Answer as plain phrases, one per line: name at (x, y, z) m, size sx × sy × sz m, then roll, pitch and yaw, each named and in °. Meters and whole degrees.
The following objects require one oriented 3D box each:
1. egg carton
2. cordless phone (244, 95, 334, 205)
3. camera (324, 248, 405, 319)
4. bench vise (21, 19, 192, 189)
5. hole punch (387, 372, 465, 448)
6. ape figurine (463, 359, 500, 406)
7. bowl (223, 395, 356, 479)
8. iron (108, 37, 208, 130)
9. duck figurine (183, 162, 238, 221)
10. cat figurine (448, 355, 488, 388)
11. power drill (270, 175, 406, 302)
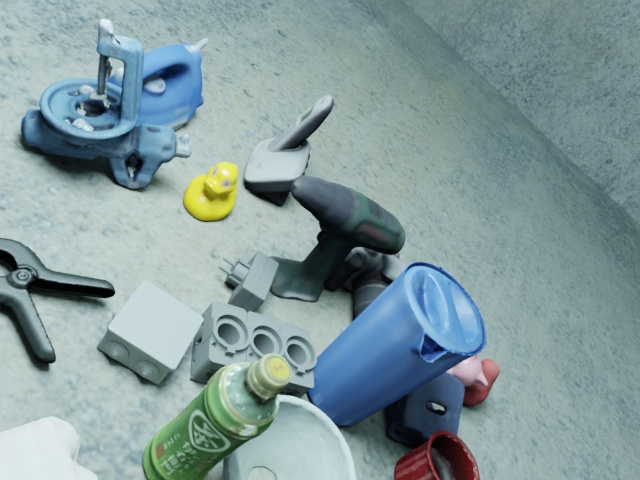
egg carton at (-0.267, 0.218, 0.483) m, size 0.151 × 0.069 × 0.107 m, roll -13°, pitch 63°, yaw -50°
cordless phone at (-0.046, -0.165, 0.993) m, size 0.094 × 0.184 × 0.147 m, roll 29°, pitch 38°, yaw -19°
camera at (0.083, 0.075, 0.948) m, size 0.143 × 0.100 × 0.137 m, roll 30°, pitch 38°, yaw -19°
bench vise at (-0.264, -0.183, 0.766) m, size 0.208 × 0.219 × 0.121 m, roll 2°, pitch 52°, yaw -43°
hole punch at (0.162, 0.252, 0.853) m, size 0.109 × 0.091 × 0.101 m, roll 26°, pitch 39°, yaw -23°
ape figurine at (0.268, 0.234, 0.975) m, size 0.078 × 0.092 × 0.076 m, roll 6°, pitch 49°, yaw -41°
bowl at (-0.045, 0.267, 0.648) m, size 0.168 × 0.074 × 0.167 m, roll 26°, pitch 39°, yaw -23°
iron at (-0.270, -0.243, 0.890) m, size 0.118 × 0.141 × 0.259 m, roll 43°, pitch 35°, yaw -1°
duck figurine at (-0.156, -0.086, 0.889) m, size 0.077 × 0.086 × 0.105 m, roll 43°, pitch 35°, yaw -1°
cat figurine at (0.216, 0.194, 0.943) m, size 0.067 × 0.117 × 0.127 m, roll 11°, pitch 47°, yaw -37°
power drill at (0.008, 0.003, 0.854) m, size 0.230 × 0.208 × 0.075 m, roll 12°, pitch 46°, yaw -37°
